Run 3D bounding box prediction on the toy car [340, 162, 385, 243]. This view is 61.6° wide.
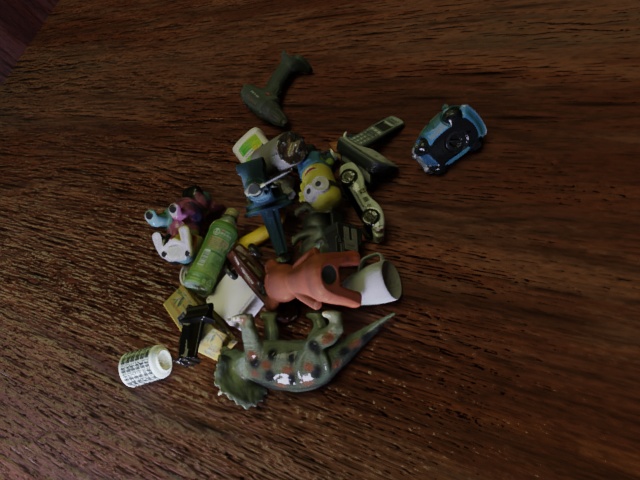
[{"bbox_3d":[0.095,-0.082,1.183,0.056,0.073,0.202,-23,62,-7],"label":"toy car"}]

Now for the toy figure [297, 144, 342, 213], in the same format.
[{"bbox_3d":[-0.002,-0.140,1.218,0.082,0.089,0.180,-58,32,33],"label":"toy figure"}]

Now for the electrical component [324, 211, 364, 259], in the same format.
[{"bbox_3d":[0.051,-0.011,1.151,0.048,0.075,0.119,-28,54,47],"label":"electrical component"}]

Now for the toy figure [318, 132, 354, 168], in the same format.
[{"bbox_3d":[0.026,-0.205,1.317,0.154,0.064,0.058,-31,87,5],"label":"toy figure"}]

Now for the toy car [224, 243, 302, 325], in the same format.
[{"bbox_3d":[-0.124,0.096,1.167,0.089,0.053,0.202,-40,93,5],"label":"toy car"}]

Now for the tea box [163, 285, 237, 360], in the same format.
[{"bbox_3d":[-0.276,0.189,1.235,0.068,0.098,0.170,-47,49,-3],"label":"tea box"}]

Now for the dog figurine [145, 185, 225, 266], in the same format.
[{"bbox_3d":[-0.323,-0.042,1.365,0.109,0.219,0.191,-18,92,23],"label":"dog figurine"}]

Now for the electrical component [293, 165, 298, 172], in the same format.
[{"bbox_3d":[-0.045,-0.205,1.382,0.094,0.021,0.063,29,79,39],"label":"electrical component"}]

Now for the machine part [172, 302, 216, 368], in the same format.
[{"bbox_3d":[-0.268,0.199,1.141,0.084,0.039,0.139,-5,58,23],"label":"machine part"}]

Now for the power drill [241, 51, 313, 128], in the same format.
[{"bbox_3d":[-0.112,-0.426,1.523,0.232,0.086,0.207,33,90,41],"label":"power drill"}]

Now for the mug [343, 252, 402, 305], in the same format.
[{"bbox_3d":[0.099,0.083,1.094,0.107,0.080,0.109,-22,62,28],"label":"mug"}]

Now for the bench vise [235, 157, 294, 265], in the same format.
[{"bbox_3d":[-0.114,-0.062,1.217,0.129,0.224,0.240,-17,94,-8],"label":"bench vise"}]

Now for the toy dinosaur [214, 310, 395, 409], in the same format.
[{"bbox_3d":[-0.052,0.236,1.072,0.405,0.131,0.192,-3,85,18],"label":"toy dinosaur"}]

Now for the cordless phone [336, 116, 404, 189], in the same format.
[{"bbox_3d":[0.146,-0.217,1.253,0.184,0.088,0.147,-35,51,-19],"label":"cordless phone"}]

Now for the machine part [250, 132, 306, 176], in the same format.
[{"bbox_3d":[-0.100,-0.198,1.258,0.243,0.079,0.079,-10,52,63],"label":"machine part"}]

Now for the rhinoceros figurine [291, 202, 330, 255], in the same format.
[{"bbox_3d":[-0.002,-0.004,1.214,0.112,0.073,0.190,-12,55,11],"label":"rhinoceros figurine"}]

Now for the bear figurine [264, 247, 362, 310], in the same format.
[{"bbox_3d":[-0.024,0.086,1.088,0.196,0.132,0.120,-19,69,52],"label":"bear figurine"}]

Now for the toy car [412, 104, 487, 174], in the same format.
[{"bbox_3d":[0.272,-0.226,1.173,0.161,0.109,0.103,-41,27,17],"label":"toy car"}]
